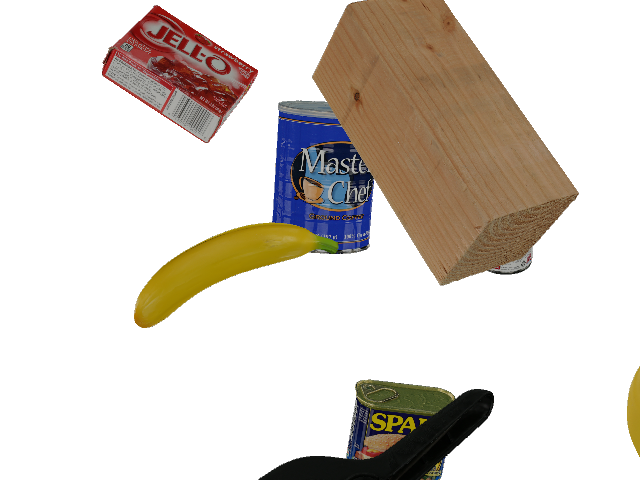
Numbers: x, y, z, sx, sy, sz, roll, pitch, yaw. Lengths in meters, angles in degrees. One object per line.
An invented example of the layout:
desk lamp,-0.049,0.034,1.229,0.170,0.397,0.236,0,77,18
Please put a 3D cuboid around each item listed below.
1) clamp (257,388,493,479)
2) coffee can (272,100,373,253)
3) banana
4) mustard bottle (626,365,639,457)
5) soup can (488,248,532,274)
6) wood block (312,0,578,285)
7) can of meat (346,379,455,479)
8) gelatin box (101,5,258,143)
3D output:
clamp,0.032,0.156,0.650,0.210,0.036,0.164,-7,30,3
coffee can,0.004,-0.066,1.078,0.103,0.140,0.103,4,12,-1
banana,-0.086,0.026,0.901,0.198,0.037,0.069,-20,-48,16
mustard bottle,0.203,0.098,0.528,0.096,0.058,0.191,4,39,10
soup can,0.211,-0.021,1.212,0.068,0.102,0.068,-2,33,1
wood block,0.089,-0.082,0.816,0.090,0.206,0.091,-16,-25,-31
can of meat,0.079,0.193,1.069,0.102,0.084,0.057,7,17,-4
gelatin box,-0.097,-0.118,0.742,0.089,0.030,0.073,33,38,-4
